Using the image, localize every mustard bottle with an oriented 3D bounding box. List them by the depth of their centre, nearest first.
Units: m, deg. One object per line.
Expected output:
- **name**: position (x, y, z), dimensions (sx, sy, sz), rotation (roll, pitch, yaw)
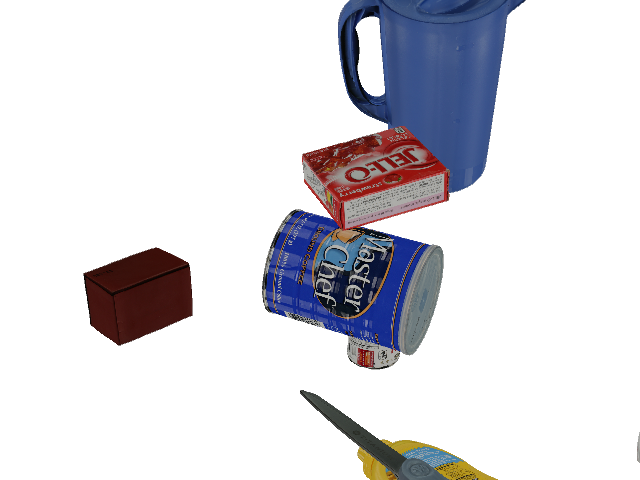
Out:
- **mustard bottle**: position (0.103, 0.229, 0.976), dimensions (0.096, 0.058, 0.192), rotation (-15, 24, -37)

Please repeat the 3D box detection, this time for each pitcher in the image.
- **pitcher**: position (0.115, -0.168, 1.122), dimensions (0.149, 0.243, 0.144), rotation (28, 53, 28)

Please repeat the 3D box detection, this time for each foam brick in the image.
- **foam brick**: position (-0.157, 0.047, 0.924), dimensions (0.078, 0.051, 0.053), rotation (-22, 30, -34)

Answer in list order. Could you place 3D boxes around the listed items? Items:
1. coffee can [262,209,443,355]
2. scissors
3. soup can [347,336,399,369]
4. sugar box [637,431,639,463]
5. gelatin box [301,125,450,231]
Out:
- **coffee can**: position (0.031, 0.037, 0.984), dimensions (0.140, 0.103, 0.102), rotation (15, 5, 19)
- **scissors**: position (0.071, 0.125, 0.551), dimensions (0.096, 0.016, 0.202), rotation (-4, 26, -24)
- **soup can**: position (0.066, 0.098, 1.305), dimensions (0.068, 0.102, 0.068), rotation (0, 29, 0)
- **sugar box**: position (0.301, 0.150, 0.718), dimensions (0.048, 0.093, 0.176), rotation (-15, 30, -37)
- **gelatin box**: position (0.040, -0.048, 0.789), dimensions (0.089, 0.030, 0.073), rotation (-17, 38, -16)
